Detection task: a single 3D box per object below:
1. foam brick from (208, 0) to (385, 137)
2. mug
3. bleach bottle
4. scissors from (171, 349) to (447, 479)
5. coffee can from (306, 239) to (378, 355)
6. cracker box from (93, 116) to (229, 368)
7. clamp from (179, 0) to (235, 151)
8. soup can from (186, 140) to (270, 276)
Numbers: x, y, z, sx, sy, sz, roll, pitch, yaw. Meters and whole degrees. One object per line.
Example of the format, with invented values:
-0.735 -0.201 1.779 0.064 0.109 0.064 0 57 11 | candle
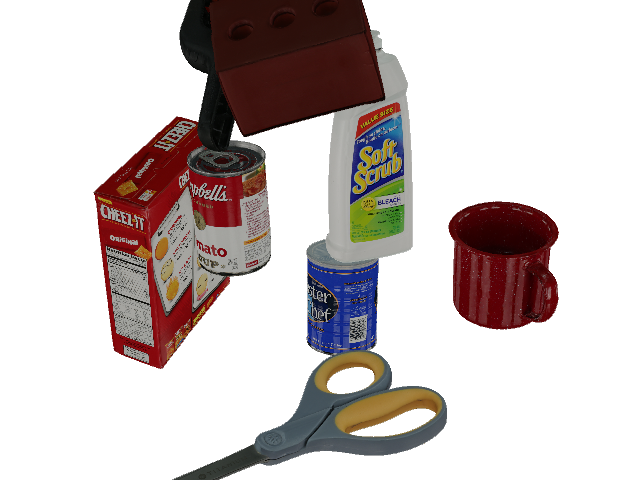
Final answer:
-0.012 -0.096 0.541 0.078 0.053 0.051 -15 -35 8 | foam brick
0.164 0.029 0.925 0.093 0.081 0.117 -20 36 -26 | mug
0.050 -0.105 1.184 0.102 0.251 0.068 -10 24 -12 | bleach bottle
-0.026 0.107 0.629 0.201 0.016 0.096 -8 32 -13 | scissors
0.031 0.079 1.516 0.103 0.140 0.103 0 22 0 | coffee can
-0.163 0.001 1.134 0.072 0.214 0.164 16 40 18 | cracker box
-0.043 -0.138 0.741 0.120 0.171 0.039 -22 -43 0 | clamp
-0.079 -0.028 0.940 0.068 0.102 0.068 -2 30 1 | soup can
